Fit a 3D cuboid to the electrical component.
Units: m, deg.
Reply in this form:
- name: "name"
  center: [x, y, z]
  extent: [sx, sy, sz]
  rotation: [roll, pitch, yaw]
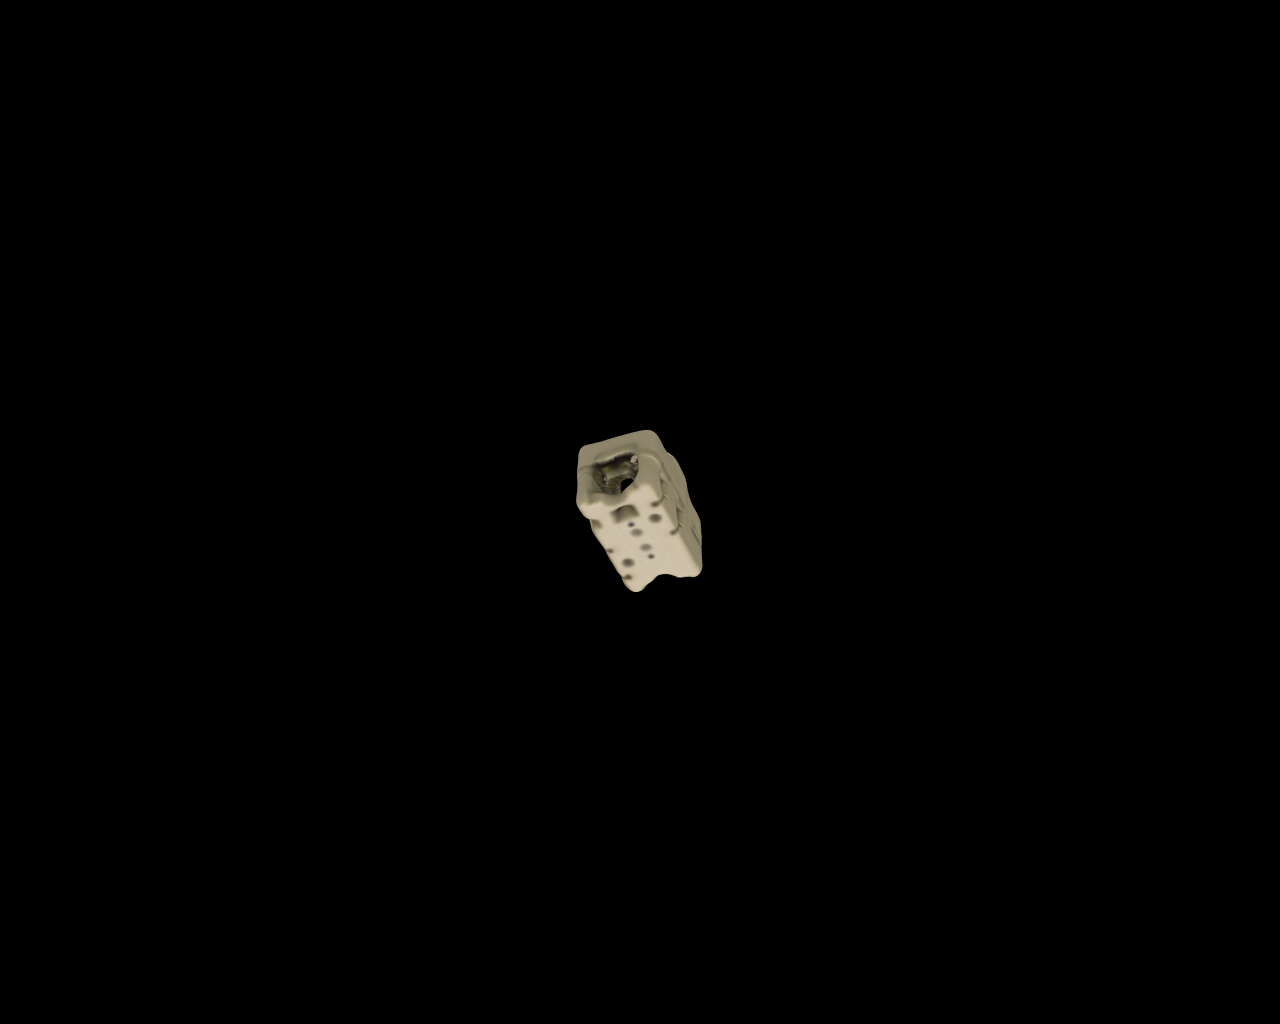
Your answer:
- name: "electrical component"
  center: [0.001, -0.003, 0.650]
  extent: [0.050, 0.056, 0.089]
  rotation: [-15, -46, 15]
